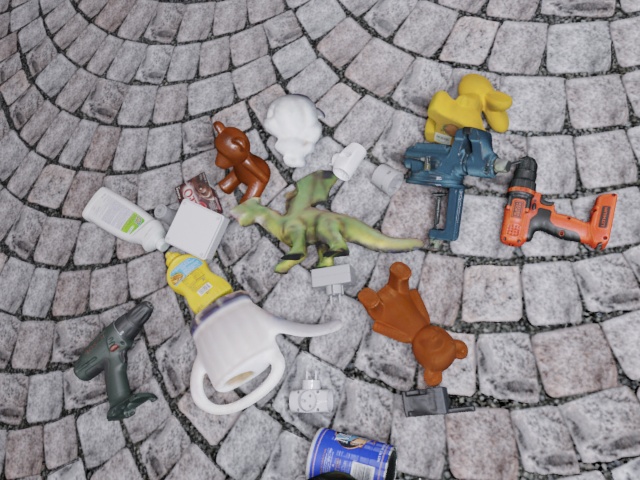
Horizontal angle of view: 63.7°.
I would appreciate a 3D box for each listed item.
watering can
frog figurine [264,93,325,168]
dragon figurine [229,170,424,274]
[{"bbox_3d":[-0.135,0.199,1.053,0.347,0.102,0.228,-37,63,5],"label":"watering can"},{"bbox_3d":[-0.065,-0.252,1.187,0.137,0.120,0.162,15,65,4],"label":"frog figurine"},{"bbox_3d":[0.003,-0.056,1.108,0.410,0.120,0.248,-7,61,8],"label":"dragon figurine"}]
